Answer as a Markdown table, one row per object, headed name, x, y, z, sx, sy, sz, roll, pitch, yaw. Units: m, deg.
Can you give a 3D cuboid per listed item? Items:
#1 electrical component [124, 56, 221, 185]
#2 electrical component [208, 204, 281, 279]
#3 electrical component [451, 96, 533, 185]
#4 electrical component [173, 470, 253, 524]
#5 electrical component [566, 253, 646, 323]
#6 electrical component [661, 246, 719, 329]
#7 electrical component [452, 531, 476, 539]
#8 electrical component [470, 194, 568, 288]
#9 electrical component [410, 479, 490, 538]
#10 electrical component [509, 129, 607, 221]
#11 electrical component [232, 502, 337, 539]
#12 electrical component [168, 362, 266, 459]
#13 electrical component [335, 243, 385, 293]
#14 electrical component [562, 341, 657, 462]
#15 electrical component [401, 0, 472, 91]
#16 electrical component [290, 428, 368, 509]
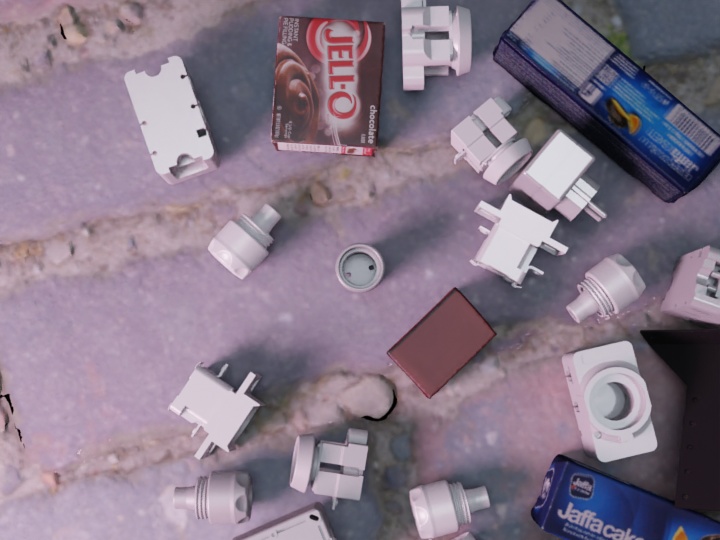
| name | x | y | z | sx | sy | sz | roll | pitch | yaw |
| --- | --- | --- | --- | --- | --- | --- | --- | --- | --- |
| electrical component | -0.155 | -0.123 | 0.896 | 0.050 | 0.055 | 0.089 | -20 | 85 | -2 |
| electrical component | -0.092 | -0.027 | 0.894 | 0.043 | 0.043 | 0.062 | 41 | 84 | 3 |
| electrical component | 0.111 | -0.105 | 0.902 | 0.066 | 0.048 | 0.055 | -40 | 78 | -4 |
| electrical component | -0.120 | 0.185 | 0.873 | 0.062 | 0.043 | 0.043 | -1 | 84 | 1 |
| electrical component | 0.201 | 0.019 | 0.891 | 0.062 | 0.043 | 0.043 | -36 | 86 | -2 |
| electrical component | 0.288 | 0.017 | 0.868 | 0.056 | 0.089 | 0.050 | 19 | 84 | 2 |
| electrical component | 0.062 | 0.252 | 0.841 | 0.099 | 0.099 | 0.064 | -33 | 80 | -3 |
| electrical component | 0.127 | -0.023 | 0.895 | 0.081 | 0.042 | 0.063 | 29 | 87 | 3 |
| electrical component | 0.074 | 0.191 | 0.874 | 0.062 | 0.043 | 0.043 | -13 | 85 | -3 |
| electrical component | 0.170 | -0.066 | 0.879 | 0.076 | 0.083 | 0.047 | 40 | 86 | 3 |
| electrical component | -0.064 | 0.233 | 0.860 | 0.096 | 0.061 | 0.061 | -23 | 85 | -2 |
| electrical component | -0.118 | 0.112 | 0.882 | 0.064 | 0.042 | 0.081 | 33 | 85 | 6 |
| electrical component | 0.000 | 0.000 | 0.890 | 0.040 | 0.046 | 0.040 | 0 | 84 | 0 |
| electrical component | 0.203 | 0.106 | 0.876 | 0.050 | 0.055 | 0.089 | -13 | 85 | -2 |
| electrical component | 0.064 | -0.192 | 0.904 | 0.057 | 0.058 | 0.078 | -1 | 84 | 2 |
| electrical component | -0.026 | 0.159 | 0.876 | 0.055 | 0.048 | 0.066 | 10 | 84 | -7 |
